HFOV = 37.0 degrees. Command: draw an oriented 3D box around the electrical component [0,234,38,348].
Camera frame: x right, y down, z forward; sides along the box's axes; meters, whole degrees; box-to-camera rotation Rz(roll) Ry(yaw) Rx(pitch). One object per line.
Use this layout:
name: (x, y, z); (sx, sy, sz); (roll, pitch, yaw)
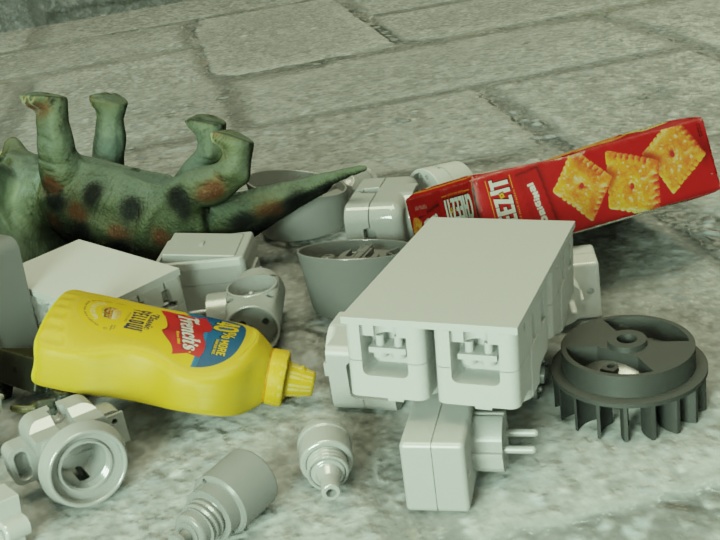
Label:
electrical component: (-0.315, 0.030, 0.877); (0.078, 0.113, 0.057); (9, 25, 35)

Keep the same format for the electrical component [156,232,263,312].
electrical component: (-0.126, 0.001, 0.944); (0.096, 0.061, 0.061); (-6, 23, 7)

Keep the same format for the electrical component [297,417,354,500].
electrical component: (-0.021, 0.119, 0.667); (0.035, 0.035, 0.061); (-10, 27, -2)

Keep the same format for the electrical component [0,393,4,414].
electrical component: (-0.278, 0.099, 0.748); (0.043, 0.077, 0.079); (3, 25, 25)

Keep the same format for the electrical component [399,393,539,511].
electrical component: (0.070, 0.104, 0.655); (0.076, 0.047, 0.083); (-2, 23, 14)

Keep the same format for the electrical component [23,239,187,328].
electrical component: (-0.227, 0.030, 0.911); (0.150, 0.061, 0.089); (14, 32, 42)

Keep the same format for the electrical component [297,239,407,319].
electrical component: (0.000, 0.000, 0.898); (0.099, 0.064, 0.099); (-7, 23, 3)

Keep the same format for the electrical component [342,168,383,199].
electrical component: (-0.001, -0.089, 1.133); (0.043, 0.043, 0.062); (12, 29, 39)

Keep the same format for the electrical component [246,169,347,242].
electrical component: (-0.061, -0.069, 1.080); (0.099, 0.064, 0.099); (-7, 23, 3)

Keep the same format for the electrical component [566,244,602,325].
electrical component: (0.151, 0.018, 0.823); (0.066, 0.047, 0.076); (-6, 22, 7)

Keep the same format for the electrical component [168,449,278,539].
electrical component: (-0.083, 0.139, 0.635); (0.040, 0.040, 0.078); (8, 28, 33)

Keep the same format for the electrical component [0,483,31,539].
electrical component: (-0.240, 0.154, 0.649); (0.055, 0.048, 0.066); (-19, 24, -40)

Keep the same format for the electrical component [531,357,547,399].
electrical component: (0.095, 0.069, 0.737); (0.065, 0.044, 0.044); (4, 26, 17)

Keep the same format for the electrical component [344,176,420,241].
electrical component: (0.026, -0.051, 1.021); (0.059, 0.053, 0.095); (-2, 24, 16)

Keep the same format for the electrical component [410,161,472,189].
electrical component: (0.083, -0.079, 1.067); (0.047, 0.055, 0.055); (-19, 25, -32)

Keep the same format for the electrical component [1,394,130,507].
electrical component: (-0.185, 0.119, 0.697); (0.078, 0.058, 0.057); (-21, 23, -27)

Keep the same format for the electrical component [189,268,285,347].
electrical component: (-0.102, 0.034, 0.879); (0.079, 0.044, 0.077); (-8, 23, 3)

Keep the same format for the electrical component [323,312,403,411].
electrical component: (0.011, 0.058, 0.777); (0.056, 0.050, 0.089); (1, 25, 21)

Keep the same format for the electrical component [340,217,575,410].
electrical component: (0.072, 0.024, 0.702); (0.105, 0.060, 0.186); (3, 22, 21)
